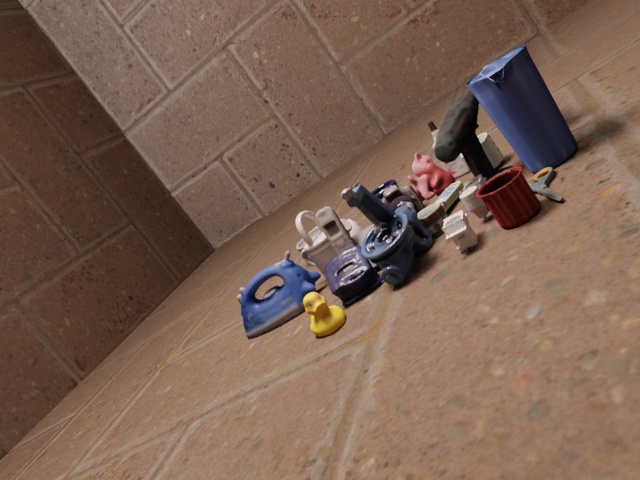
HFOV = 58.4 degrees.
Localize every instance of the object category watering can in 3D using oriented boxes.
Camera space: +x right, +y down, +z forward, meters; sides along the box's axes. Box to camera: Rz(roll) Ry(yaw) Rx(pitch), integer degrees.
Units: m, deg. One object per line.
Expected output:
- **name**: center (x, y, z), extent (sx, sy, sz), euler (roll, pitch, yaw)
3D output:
- **watering can**: center (0.014, 0.004, 1.455), extent (0.172, 0.194, 0.101), euler (-33, 11, 17)

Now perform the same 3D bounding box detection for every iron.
- **iron**: center (-0.129, 0.141, 1.469), extent (0.258, 0.141, 0.119), euler (-33, 11, 17)

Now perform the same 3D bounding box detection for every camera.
- **camera**: center (0.195, -0.080, 1.494), extent (0.143, 0.101, 0.137), euler (-35, 11, 8)

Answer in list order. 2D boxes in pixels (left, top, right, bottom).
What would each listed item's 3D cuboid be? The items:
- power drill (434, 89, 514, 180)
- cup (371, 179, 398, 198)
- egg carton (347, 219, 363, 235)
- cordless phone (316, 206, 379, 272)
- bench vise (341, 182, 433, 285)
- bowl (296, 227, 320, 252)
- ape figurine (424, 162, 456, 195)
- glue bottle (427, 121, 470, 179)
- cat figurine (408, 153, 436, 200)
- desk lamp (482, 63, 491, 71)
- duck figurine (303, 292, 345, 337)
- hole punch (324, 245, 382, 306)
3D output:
- **power drill**: center (0.347, -0.213, 1.285), extent (0.075, 0.208, 0.230), euler (-24, 17, 49)
- **cup**: center (0.195, -0.111, 1.642), extent (0.092, 0.095, 0.117), euler (-39, 11, -10)
- **egg carton**: center (0.076, -0.005, 1.635), extent (0.107, 0.069, 0.150), euler (-37, 11, -1)
- **cordless phone**: center (0.084, -0.013, 1.334), extent (0.147, 0.185, 0.094), euler (-32, 12, 21)
- **bench vise**: center (0.128, -0.036, 1.194), extent (0.121, 0.220, 0.207), euler (-32, 12, 22)
- **bowl**: center (0.012, 0.003, 1.793), extent (0.167, 0.075, 0.167), euler (-35, 11, 8)
- **ape figurine**: center (0.309, -0.165, 1.518), extent (0.076, 0.092, 0.078), euler (-26, 15, 43)
- **glue bottle**: center (0.342, -0.249, 1.554), extent (0.078, 0.173, 0.037), euler (-25, 16, 45)
- **cat figurine**: center (0.287, -0.185, 1.607), extent (0.067, 0.118, 0.128), euler (-23, 17, 50)
- **desk lamp**: center (0.470, -0.334, 1.403), extent (0.118, 0.214, 0.203), euler (-33, 11, 19)
- **duck figurine**: center (-0.002, 0.146, 1.191), extent (0.077, 0.086, 0.104), euler (-39, 11, -14)
- **hole punch**: center (0.069, 0.075, 1.256), extent (0.108, 0.091, 0.101), euler (-35, 11, 10)
